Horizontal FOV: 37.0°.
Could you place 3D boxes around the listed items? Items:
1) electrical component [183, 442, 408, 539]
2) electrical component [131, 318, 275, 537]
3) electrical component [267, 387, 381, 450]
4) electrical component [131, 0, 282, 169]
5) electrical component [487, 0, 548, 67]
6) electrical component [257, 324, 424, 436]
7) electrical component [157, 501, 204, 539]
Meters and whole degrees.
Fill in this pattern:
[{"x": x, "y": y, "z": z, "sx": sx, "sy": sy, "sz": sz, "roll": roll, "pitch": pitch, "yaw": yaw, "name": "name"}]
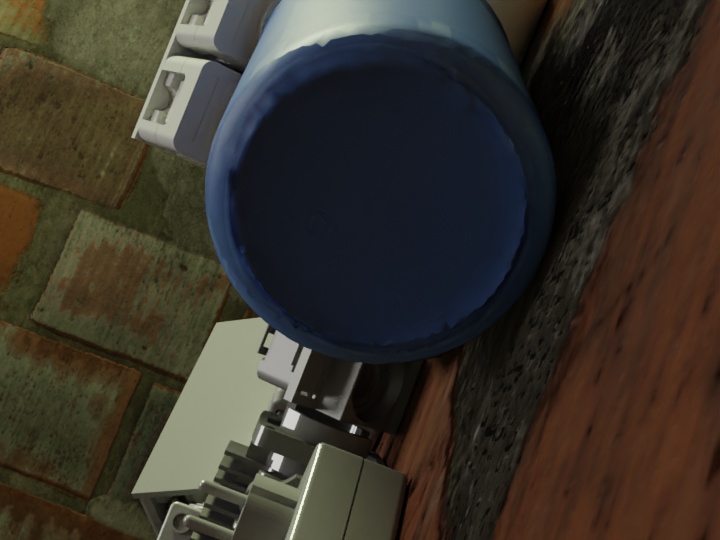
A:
[{"x": -0.029, "y": 0.102, "z": 0.412, "sx": 0.065, "sy": 0.077, "sz": 0.047, "roll": -71, "pitch": 3, "yaw": -55, "name": "electrical component"}, {"x": -0.068, "y": 0.108, "z": 0.743, "sx": 0.186, "sy": 0.105, "sz": 0.060, "roll": -72, "pitch": -30, "yaw": -56, "name": "electrical component"}, {"x": -0.022, "y": 0.085, "z": 0.611, "sx": 0.096, "sy": 0.062, "sz": 0.061, "roll": 114, "pitch": 177, "yaw": -47, "name": "electrical component"}, {"x": -0.017, "y": -0.086, "z": 0.609, "sx": 0.060, "sy": 0.186, "sz": 0.105, "roll": 22, "pitch": 91, "yaw": 54, "name": "electrical component"}, {"x": 0.053, "y": -0.159, "z": 0.597, "sx": 0.060, "sy": 0.108, "sz": 0.108, "roll": -62, "pitch": 4, "yaw": 13, "name": "electrical component"}, {"x": -0.011, "y": 0.047, "z": 0.520, "sx": 0.081, "sy": 0.064, "sz": 0.042, "roll": 27, "pitch": -97, "yaw": -51, "name": "electrical component"}, {"x": -0.081, "y": 0.188, "z": 0.618, "sx": 0.048, "sy": 0.100, "sz": 0.099, "roll": 81, "pitch": -151, "yaw": -69, "name": "electrical component"}]
